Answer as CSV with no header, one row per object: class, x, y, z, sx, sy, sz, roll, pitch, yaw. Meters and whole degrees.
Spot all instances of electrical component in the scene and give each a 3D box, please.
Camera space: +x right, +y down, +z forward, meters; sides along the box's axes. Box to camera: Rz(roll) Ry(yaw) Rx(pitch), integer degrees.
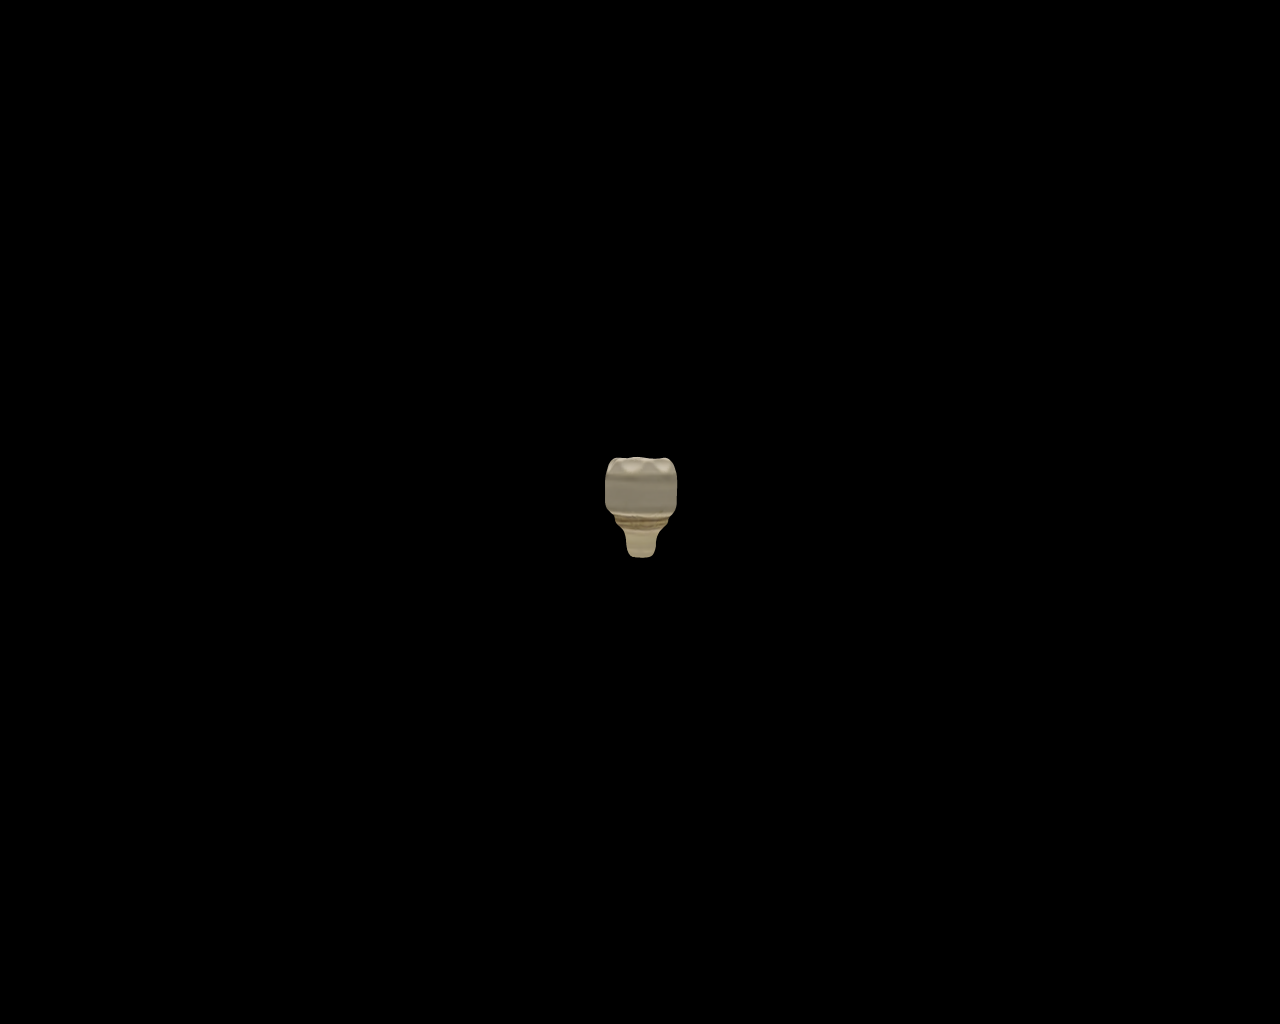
electrical component,0.001,-0.003,0.650,0.043,0.062,0.043,0,4,0
